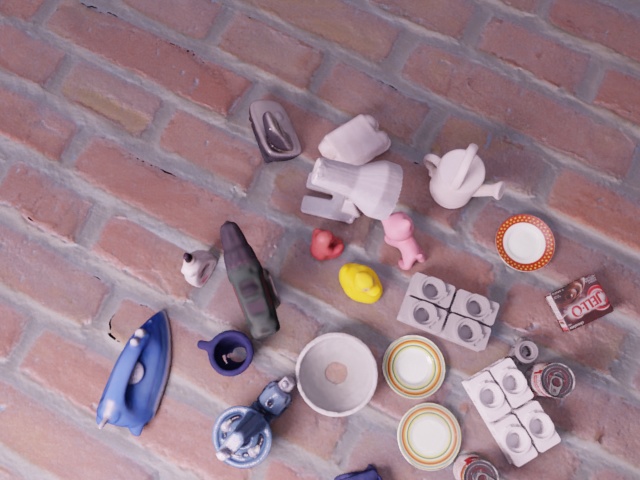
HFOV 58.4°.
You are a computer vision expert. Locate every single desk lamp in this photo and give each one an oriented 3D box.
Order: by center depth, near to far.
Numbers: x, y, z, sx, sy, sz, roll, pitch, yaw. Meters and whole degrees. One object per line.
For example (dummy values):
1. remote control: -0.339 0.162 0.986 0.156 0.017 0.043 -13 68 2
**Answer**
1. desk lamp: 0.061 -0.104 1.193 0.203 0.213 0.118 11 78 4

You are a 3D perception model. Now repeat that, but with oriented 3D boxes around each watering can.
1. watering can: 0.303 -0.139 1.207 0.172 0.194 0.101 7 78 3

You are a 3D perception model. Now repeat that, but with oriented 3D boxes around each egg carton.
1. egg carton: 0.077 -0.215 1.291 0.150 0.069 0.107 -33 79 -6

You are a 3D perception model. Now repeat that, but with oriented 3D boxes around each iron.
1. iron: -0.377 0.260 1.156 0.118 0.141 0.258 14 78 4

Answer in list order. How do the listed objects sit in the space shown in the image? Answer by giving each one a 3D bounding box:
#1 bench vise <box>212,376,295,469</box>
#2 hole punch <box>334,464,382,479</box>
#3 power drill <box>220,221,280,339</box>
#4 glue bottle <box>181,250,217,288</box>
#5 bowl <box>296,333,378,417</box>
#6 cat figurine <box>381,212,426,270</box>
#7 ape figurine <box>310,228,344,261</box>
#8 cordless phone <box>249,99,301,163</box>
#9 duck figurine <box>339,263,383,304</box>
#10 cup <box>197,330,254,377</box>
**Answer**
1. bench vise: -0.137 0.343 1.094 0.121 0.220 0.207 22 79 6
2. hole punch: 0.081 0.508 1.120 0.101 0.091 0.108 -12 77 -2
3. power drill: -0.139 0.088 1.156 0.075 0.208 0.229 -21 78 -3
4. glue bottle: -0.258 0.051 1.184 0.037 0.173 0.078 25 79 7
5. bowl: 0.035 0.276 1.180 0.167 0.075 0.167 0 77 1
6. cat figurine: 0.180 -0.007 1.219 0.067 0.118 0.127 -31 79 -6
7. ape figurine: 0.011 0.004 1.232 0.076 0.092 0.078 -34 79 -6
8. cordless phone: -0.105 -0.257 1.244 0.094 0.185 0.147 -25 78 -4
9. duck figurine: 0.088 0.087 1.216 0.104 0.086 0.077 39 81 9
10. cup: -0.190 0.232 1.183 0.117 0.095 0.092 14 78 4
